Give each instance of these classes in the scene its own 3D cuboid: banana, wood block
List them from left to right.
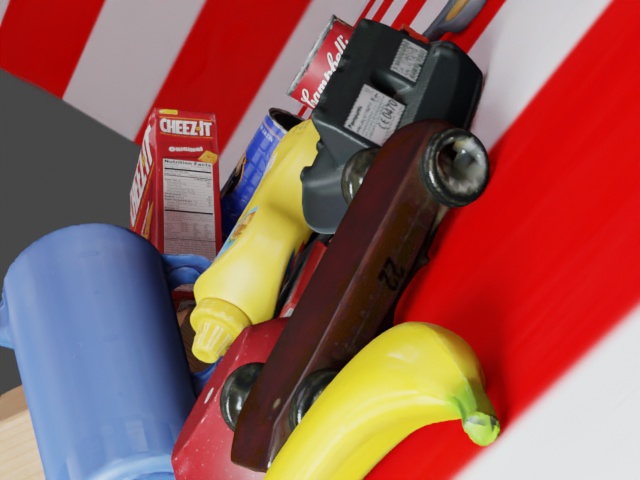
[{"bbox_3d":[-0.190,0.152,0.948,0.206,0.090,0.090,-25,15,13],"label":"wood block"},{"bbox_3d":[0.009,0.084,0.416,0.198,0.037,0.069,-52,9,46],"label":"banana"}]

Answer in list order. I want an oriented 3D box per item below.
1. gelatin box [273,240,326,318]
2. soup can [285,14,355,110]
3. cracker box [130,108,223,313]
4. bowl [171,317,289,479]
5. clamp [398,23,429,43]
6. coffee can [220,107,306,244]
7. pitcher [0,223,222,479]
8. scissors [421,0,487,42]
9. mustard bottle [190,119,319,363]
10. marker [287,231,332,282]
[{"bbox_3d":[-0.018,0.054,0.774,0.089,0.030,0.073,-54,7,39],"label":"gelatin box"},{"bbox_3d":[0.035,-0.109,0.780,0.068,0.102,0.068,-58,7,10],"label":"soup can"},{"bbox_3d":[-0.149,0.002,1.062,0.164,0.072,0.213,120,150,-53],"label":"cracker box"},{"bbox_3d":[-0.042,0.103,0.632,0.162,0.055,0.162,-58,6,10],"label":"bowl"},{"bbox_3d":[0.036,-0.113,0.942,0.171,0.039,0.120,-53,13,12],"label":"clamp"},{"bbox_3d":[-0.044,-0.051,1.106,0.140,0.102,0.102,-57,7,17],"label":"coffee can"},{"bbox_3d":[-0.143,0.105,0.781,0.149,0.144,0.243,-51,39,20],"label":"pitcher"},{"bbox_3d":[0.099,-0.174,0.924,0.202,0.016,0.096,-51,13,35],"label":"scissors"},{"bbox_3d":[-0.040,0.006,0.751,0.191,0.058,0.096,-62,6,-36],"label":"mustard bottle"},{"bbox_3d":[-0.005,0.001,0.832,0.121,0.020,0.020,-44,2,-17],"label":"marker"}]
